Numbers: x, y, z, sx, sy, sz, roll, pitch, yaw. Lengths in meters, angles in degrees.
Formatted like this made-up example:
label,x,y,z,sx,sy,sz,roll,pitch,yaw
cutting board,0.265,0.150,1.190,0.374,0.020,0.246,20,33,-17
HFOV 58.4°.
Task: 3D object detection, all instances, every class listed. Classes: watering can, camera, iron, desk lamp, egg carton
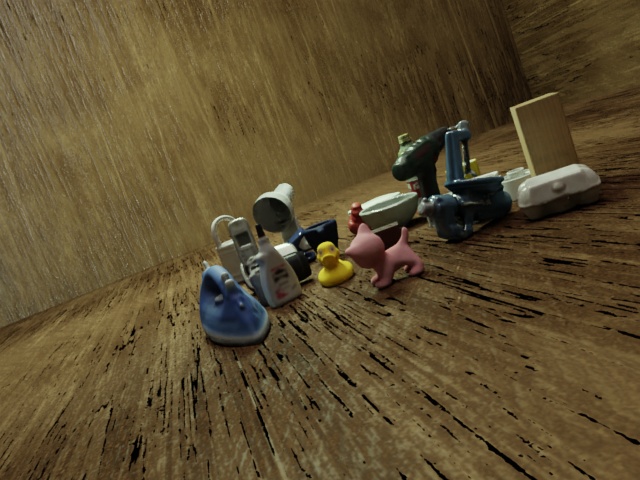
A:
label,x,y,z,sx,sy,sz,roll,pitch,yaw
watering can,-0.242,0.020,1.640,0.172,0.194,0.101,-16,10,33
camera,-0.091,0.069,1.282,0.137,0.101,0.143,-22,8,-7
iron,-0.171,0.109,1.079,0.119,0.141,0.257,-24,9,-20
desk lamp,-0.100,-0.061,1.743,0.117,0.213,0.203,-18,9,22
egg carton,0.451,-0.093,1.089,0.150,0.069,0.107,-18,9,19

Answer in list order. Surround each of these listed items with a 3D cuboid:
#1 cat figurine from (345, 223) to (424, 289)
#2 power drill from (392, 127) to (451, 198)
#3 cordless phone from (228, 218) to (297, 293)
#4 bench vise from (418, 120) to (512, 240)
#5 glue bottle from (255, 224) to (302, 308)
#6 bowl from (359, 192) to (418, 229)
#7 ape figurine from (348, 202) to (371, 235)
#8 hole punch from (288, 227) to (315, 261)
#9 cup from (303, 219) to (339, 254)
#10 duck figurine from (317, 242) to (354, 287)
label,x,y,z,sx,sy,sz,roll,pitch,yaw
cat figurine,0.110,0.021,1.031,0.128,0.118,0.067,-22,9,-5
power drill,0.294,-0.173,1.510,0.230,0.208,0.075,-27,10,-35
cordless phone,-0.136,0.022,1.397,0.148,0.185,0.094,-23,9,-10
bench vise,0.287,-0.122,1.158,0.208,0.220,0.121,-28,11,-40
glue bottle,-0.099,0.048,1.180,0.078,0.173,0.037,-27,10,-34
bowl,0.194,-0.067,1.540,0.167,0.075,0.167,-21,8,3
ape figurine,0.113,-0.064,1.660,0.078,0.092,0.076,-21,8,2
hole punch,-0.073,0.024,1.556,0.101,0.091,0.108,-21,8,1
cup,0.013,0.005,1.451,0.091,0.095,0.117,-21,8,-1
duck figurine,0.024,0.044,1.206,0.077,0.086,0.104,-20,8,6
